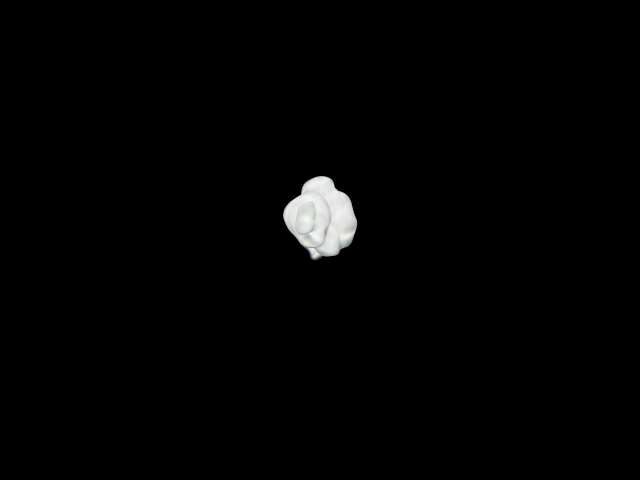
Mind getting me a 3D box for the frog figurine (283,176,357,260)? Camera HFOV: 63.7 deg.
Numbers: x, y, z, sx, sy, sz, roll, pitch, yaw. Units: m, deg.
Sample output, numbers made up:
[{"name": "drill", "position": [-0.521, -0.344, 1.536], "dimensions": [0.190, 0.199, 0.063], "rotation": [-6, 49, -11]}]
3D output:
[{"name": "frog figurine", "position": [0.003, -0.043, 0.850], "dimensions": [0.123, 0.139, 0.157], "rotation": [0, -16, 0]}]
